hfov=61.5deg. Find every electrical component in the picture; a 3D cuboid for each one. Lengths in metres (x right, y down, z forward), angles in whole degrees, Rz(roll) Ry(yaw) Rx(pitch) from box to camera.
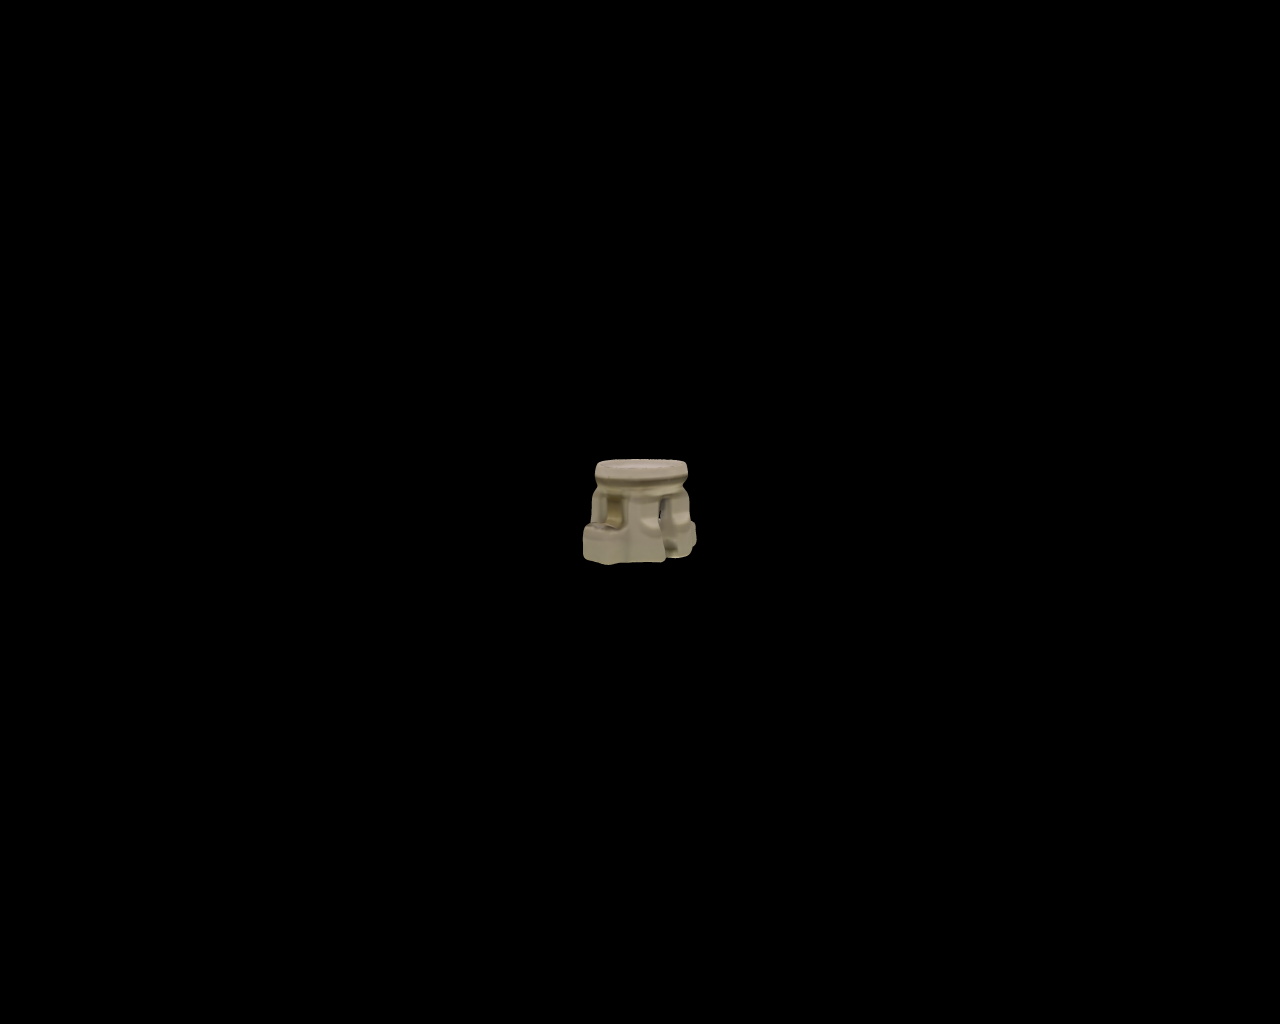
[{"bbox_3d":[0.001,-0.003,0.650,0.078,0.057,0.058,-8,12,-43],"label":"electrical component"}]
